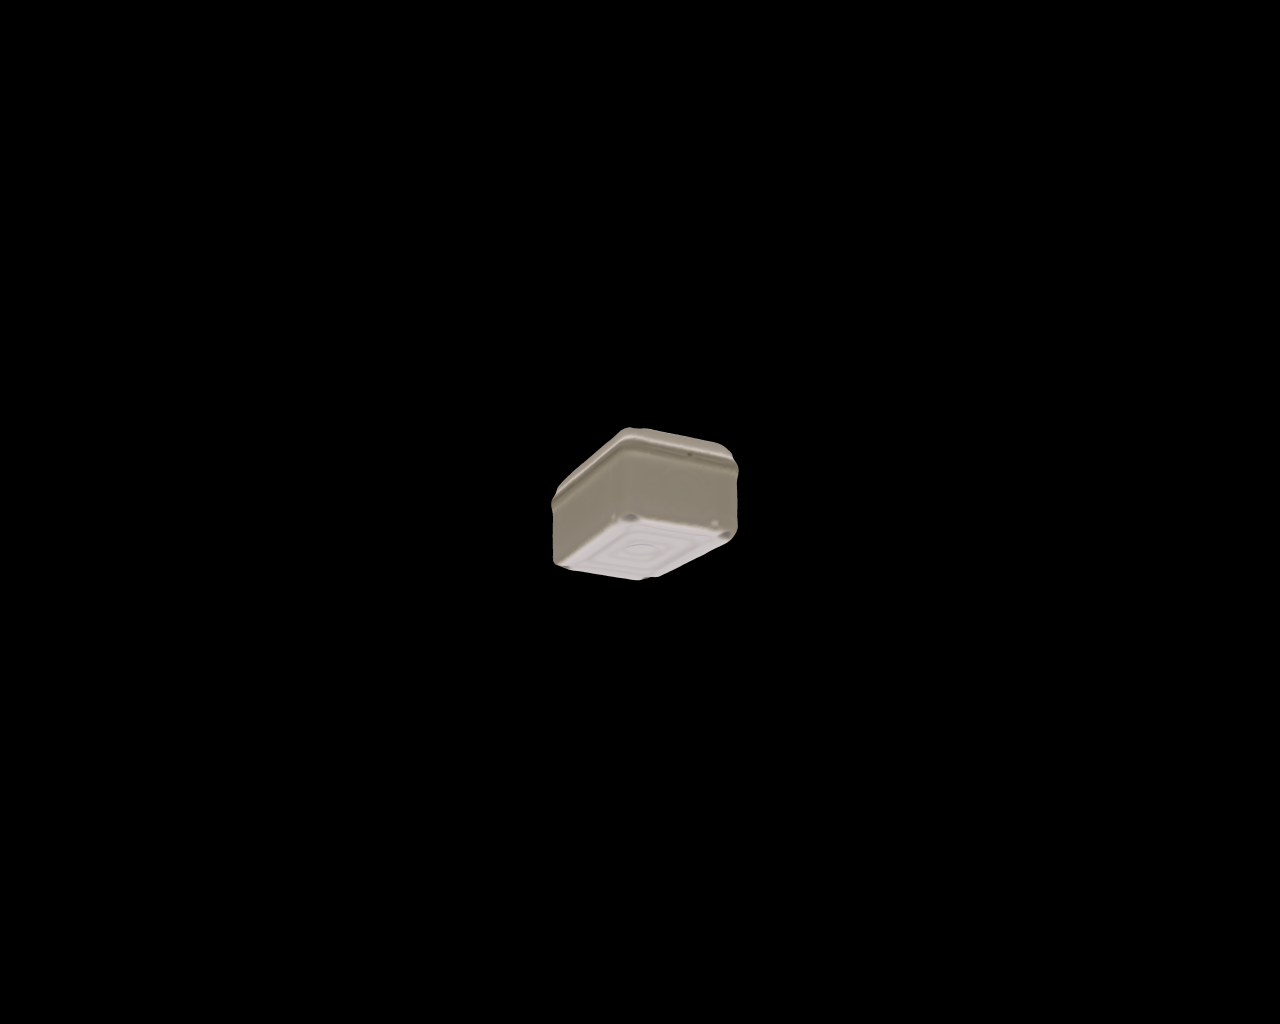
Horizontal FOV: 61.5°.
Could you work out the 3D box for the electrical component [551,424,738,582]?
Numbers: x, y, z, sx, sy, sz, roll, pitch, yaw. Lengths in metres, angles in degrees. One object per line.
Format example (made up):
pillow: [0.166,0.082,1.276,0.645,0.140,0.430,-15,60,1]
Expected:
electrical component: [0.001,-0.003,0.650,0.078,0.057,0.113,10,-22,-26]
